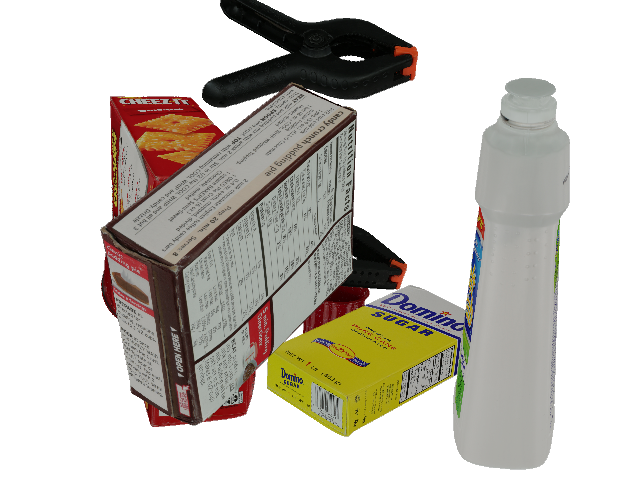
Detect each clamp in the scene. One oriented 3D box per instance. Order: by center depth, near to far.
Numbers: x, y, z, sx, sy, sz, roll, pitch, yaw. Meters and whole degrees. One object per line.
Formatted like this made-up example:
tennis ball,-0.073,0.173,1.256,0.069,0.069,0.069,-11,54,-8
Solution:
clamp,-0.010,-0.156,0.859,0.171,0.120,0.039,-1,-31,-6
clamp,-0.013,0.006,1.145,0.210,0.036,0.164,25,36,13

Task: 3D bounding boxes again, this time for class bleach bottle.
bleach bottle,0.121,0.018,0.666,0.068,0.251,0.102,3,31,8

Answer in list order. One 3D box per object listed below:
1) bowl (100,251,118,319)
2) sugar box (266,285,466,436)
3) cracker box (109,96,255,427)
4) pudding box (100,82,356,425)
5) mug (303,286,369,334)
bowl,-0.140,0.005,0.998,0.162,0.162,0.055,0,-41,21
sugar box,0.050,0.094,0.890,0.175,0.048,0.093,-24,37,-39
cracker box,-0.098,0.003,0.730,0.072,0.164,0.214,-2,20,-17
pudding box,-0.030,0.005,0.419,0.039,0.090,0.113,24,48,25
mug,0.028,0.107,1.476,0.117,0.081,0.093,17,24,30
